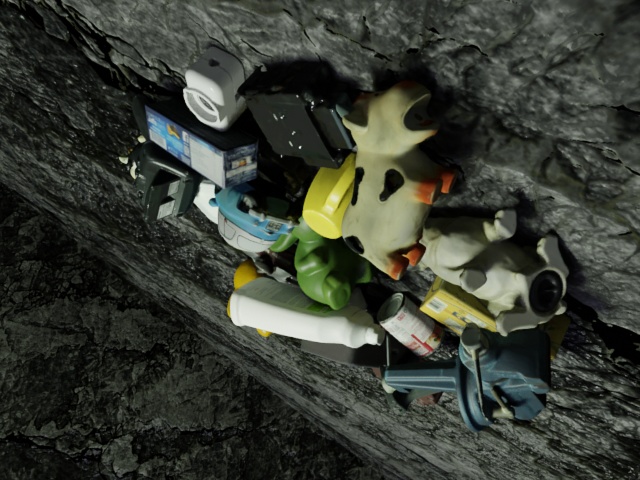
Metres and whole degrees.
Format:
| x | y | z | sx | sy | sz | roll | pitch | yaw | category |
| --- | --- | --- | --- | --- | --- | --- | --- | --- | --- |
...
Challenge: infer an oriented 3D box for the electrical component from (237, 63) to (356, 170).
| x | y | z | sx | sy | sz | roll | pitch | yaw | category |
| --- | --- | --- | --- | --- | --- | --- | --- | --- | --- |
| -0.015 | -0.143 | 0.620 | 0.134 | 0.058 | 0.114 | 14 | 152 | 41 | electrical component |

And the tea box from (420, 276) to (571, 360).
| x | y | z | sx | sy | sz | roll | pitch | yaw | category |
| --- | --- | --- | --- | --- | --- | --- | --- | --- | --- |
| 0.236 | 0.101 | 0.738 | 0.170 | 0.068 | 0.098 | 31 | 157 | 5 | tea box |

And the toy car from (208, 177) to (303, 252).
| x | y | z | sx | sy | sz | roll | pitch | yaw | category |
| --- | --- | --- | --- | --- | --- | --- | --- | --- | --- |
| -0.098 | -0.034 | 0.787 | 0.109 | 0.102 | 0.162 | 13 | -161 | -35 | toy car |

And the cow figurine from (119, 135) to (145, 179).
| x | y | z | sx | sy | sz | roll | pitch | yaw | category |
| --- | --- | --- | --- | --- | --- | --- | --- | --- | --- |
| -0.324 | -0.152 | 1.007 | 0.168 | 0.068 | 0.098 | 5 | 138 | 44 | cow figurine |

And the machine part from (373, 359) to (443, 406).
| x | y | z | sx | sy | sz | roll | pitch | yaw | category |
| --- | --- | --- | --- | --- | --- | --- | --- | --- | --- |
| 0.193 | 0.299 | 1.201 | 0.179 | 0.056 | 0.179 | 30 | 156 | 15 | machine part |

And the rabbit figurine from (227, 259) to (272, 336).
| x | y | z | sx | sy | sz | roll | pitch | yaw | category |
| --- | --- | --- | --- | --- | --- | --- | --- | --- | --- |
| -0.137 | 0.127 | 1.228 | 0.173 | 0.162 | 0.121 | 49 | 172 | 13 | rabbit figurine |

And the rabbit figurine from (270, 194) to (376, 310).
| x | y | z | sx | sy | sz | roll | pitch | yaw | category |
| --- | --- | --- | --- | --- | --- | --- | --- | --- | --- |
| -0.002 | -0.003 | 0.848 | 0.159 | 0.121 | 0.170 | 19 | 135 | 47 | rabbit figurine |

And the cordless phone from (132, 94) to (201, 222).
| x | y | z | sx | sy | sz | roll | pitch | yaw | category |
| --- | --- | --- | --- | --- | --- | --- | --- | --- | --- |
| -0.279 | -0.136 | 0.896 | 0.184 | 0.089 | 0.146 | 59 | 147 | 17 | cordless phone |

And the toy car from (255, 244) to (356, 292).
| x | y | z | sx | sy | sz | roll | pitch | yaw | category |
| --- | --- | --- | --- | --- | --- | --- | --- | --- | --- |
| -0.029 | 0.044 | 0.956 | 0.202 | 0.089 | 0.053 | 27 | 171 | 20 | toy car |

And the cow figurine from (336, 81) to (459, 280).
| x | y | z | sx | sy | sz | roll | pitch | yaw | category |
| --- | --- | --- | --- | --- | --- | --- | --- | --- | --- |
| 0.071 | -0.069 | 0.558 | 0.127 | 0.085 | 0.194 | 27 | 125 | 20 | cow figurine |

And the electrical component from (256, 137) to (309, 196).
| x | y | z | sx | sy | sz | roll | pitch | yaw | category |
| --- | --- | --- | --- | --- | --- | --- | --- | --- | --- |
| -0.068 | -0.107 | 0.776 | 0.102 | 0.045 | 0.078 | 38 | 156 | -8 | electrical component |

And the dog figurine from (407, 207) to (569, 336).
| x | y | z | sx | sy | sz | roll | pitch | yaw | category |
| --- | --- | --- | --- | --- | --- | --- | --- | --- | --- |
| 0.185 | 0.030 | 0.660 | 0.172 | 0.121 | 0.191 | 46 | 169 | -19 | dog figurine |

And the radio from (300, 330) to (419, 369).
| x | y | z | sx | sy | sz | roll | pitch | yaw | category |
| --- | --- | --- | --- | --- | --- | --- | --- | --- | --- |
| 0.080 | 0.191 | 0.999 | 0.131 | 0.073 | 0.229 | 7 | 171 | 43 | radio |

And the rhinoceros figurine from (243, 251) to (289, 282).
| x | y | z | sx | sy | sz | roll | pitch | yaw | category |
| --- | --- | --- | --- | --- | --- | --- | --- | --- | --- |
| -0.103 | 0.035 | 1.065 | 0.190 | 0.073 | 0.112 | 42 | 155 | -16 | rhinoceros figurine |

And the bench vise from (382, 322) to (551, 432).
| x | y | z | sx | sy | sz | roll | pitch | yaw | category |
| --- | --- | --- | --- | --- | --- | --- | --- | --- | --- |
| 0.180 | 0.177 | 0.696 | 0.241 | 0.129 | 0.223 | -10 | 153 | 34 | bench vise |

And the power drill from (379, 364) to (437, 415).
| x | y | z | sx | sy | sz | roll | pitch | yaw | category |
| --- | --- | --- | --- | --- | --- | --- | --- | --- | --- |
| 0.207 | 0.216 | 0.892 | 0.231 | 0.207 | 0.086 | 55 | -166 | -55 | power drill |

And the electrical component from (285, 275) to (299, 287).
| x | y | z | sx | sy | sz | roll | pitch | yaw | category |
| --- | --- | --- | --- | --- | --- | --- | --- | --- | --- |
| 0.002 | 0.077 | 1.007 | 0.119 | 0.075 | 0.047 | 16 | 150 | 31 | electrical component |

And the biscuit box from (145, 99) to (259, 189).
| x | y | z | sx | sy | sz | roll | pitch | yaw | category |
| --- | --- | --- | --- | --- | --- | --- | --- | --- | --- |
| -0.172 | -0.143 | 0.766 | 0.203 | 0.063 | 0.059 | 33 | 134 | 35 | biscuit box |
